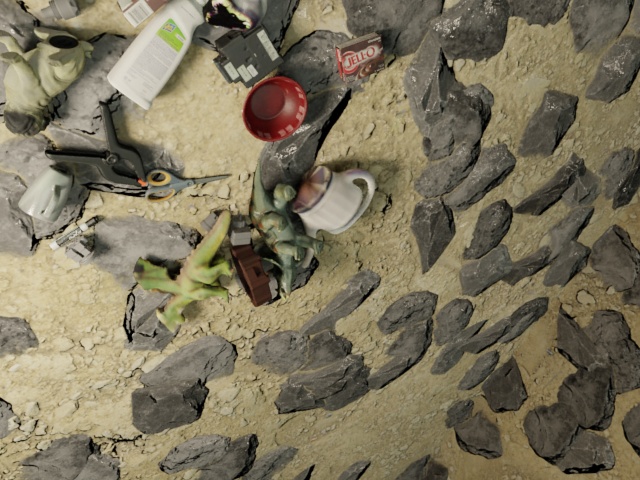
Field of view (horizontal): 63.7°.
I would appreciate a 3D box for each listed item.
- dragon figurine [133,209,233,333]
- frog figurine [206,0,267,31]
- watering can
[{"bbox_3d":[-0.357,0.084,1.336,0.243,0.401,0.125,-3,36,-18],"label":"dragon figurine"},{"bbox_3d":[-0.151,-0.501,1.014,0.122,0.161,0.136,19,-10,-2],"label":"frog figurine"},{"bbox_3d":[0.004,-0.072,1.427,0.222,0.345,0.106,30,18,-40],"label":"watering can"}]
